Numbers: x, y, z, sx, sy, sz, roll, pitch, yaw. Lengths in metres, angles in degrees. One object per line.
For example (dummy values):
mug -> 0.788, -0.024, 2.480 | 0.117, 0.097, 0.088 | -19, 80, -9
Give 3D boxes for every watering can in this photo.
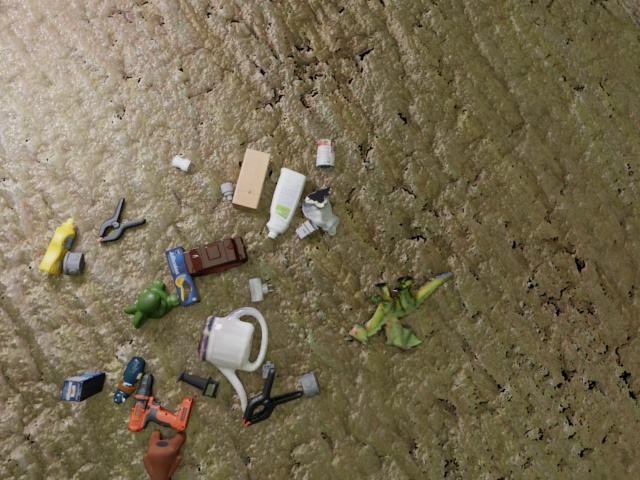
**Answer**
watering can -> -0.297, 0.387, 1.710 | 0.224, 0.104, 0.348 | 12, 90, 1

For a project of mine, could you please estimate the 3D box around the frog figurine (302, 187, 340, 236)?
frog figurine -> 0.006, -0.093, 1.842 | 0.122, 0.156, 0.141 | -10, 37, 5

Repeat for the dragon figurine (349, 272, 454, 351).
dragon figurine -> 0.299, 0.265, 1.814 | 0.411, 0.123, 0.241 | -11, 97, -6
